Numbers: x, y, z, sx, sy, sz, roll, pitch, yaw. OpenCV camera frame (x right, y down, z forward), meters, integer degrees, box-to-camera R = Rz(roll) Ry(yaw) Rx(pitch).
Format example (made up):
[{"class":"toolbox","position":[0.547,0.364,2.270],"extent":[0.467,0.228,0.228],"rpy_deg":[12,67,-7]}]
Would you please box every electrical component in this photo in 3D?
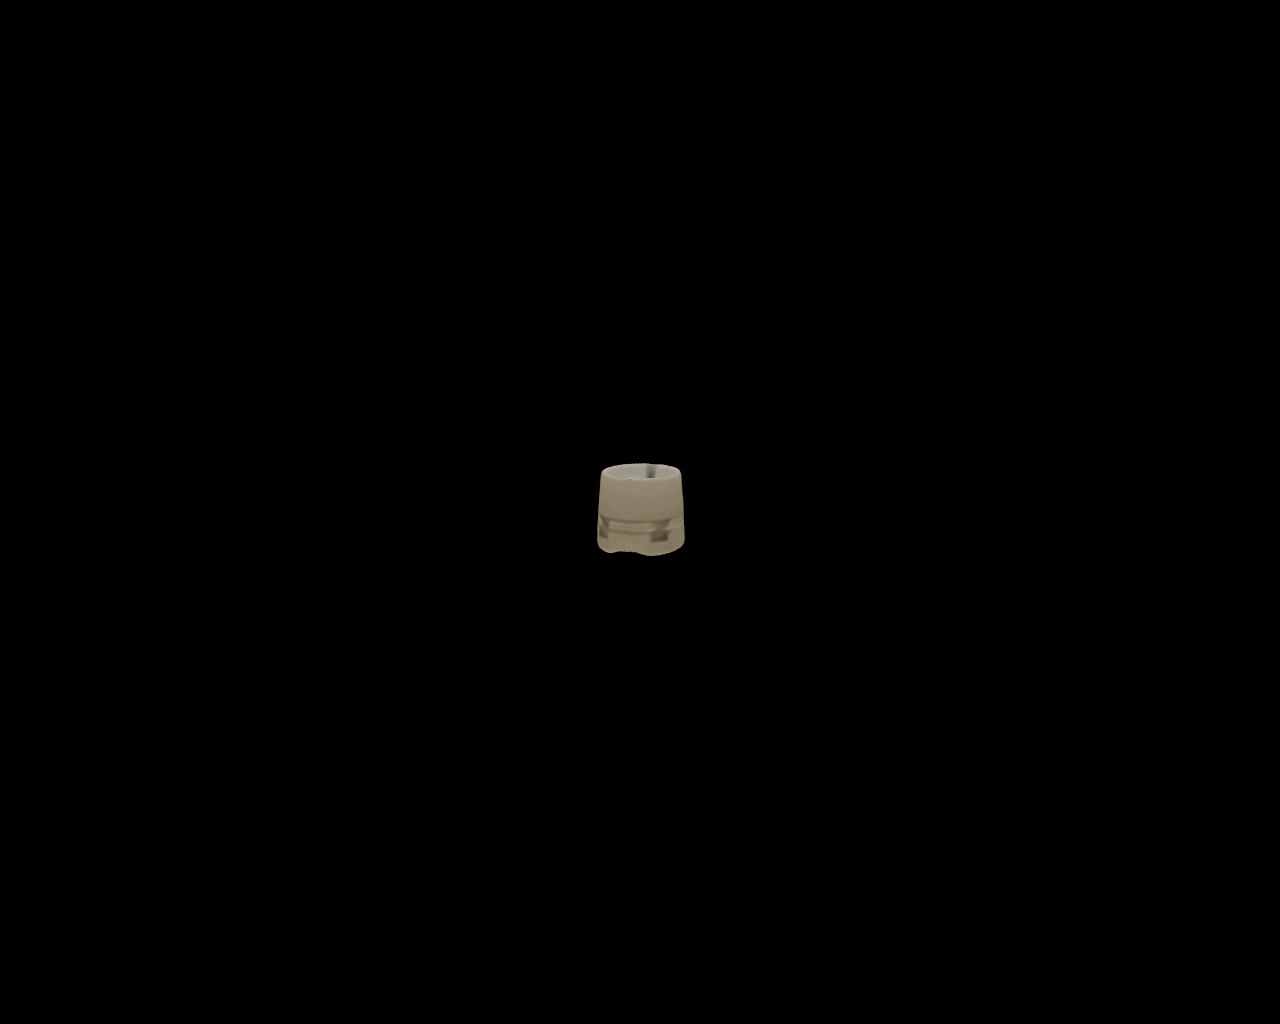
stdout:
[{"class":"electrical component","position":[0.001,-0.003,0.650],"extent":[0.055,0.047,0.055],"rpy_deg":[0,14,0]}]
